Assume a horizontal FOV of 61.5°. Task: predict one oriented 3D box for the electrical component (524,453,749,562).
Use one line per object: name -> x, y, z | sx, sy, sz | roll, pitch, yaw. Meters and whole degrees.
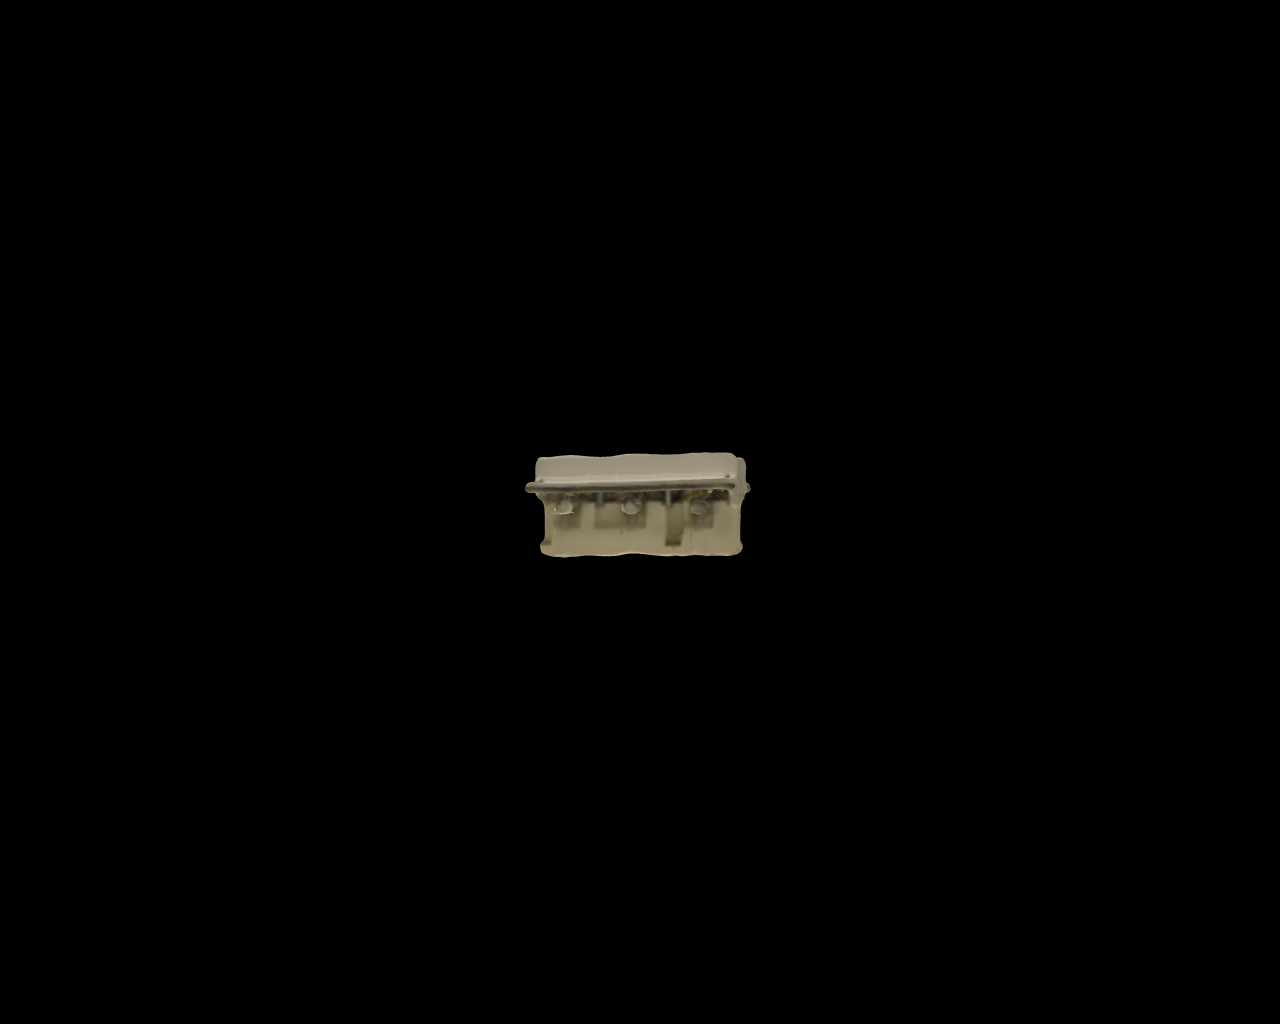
electrical component -> 0.001, -0.003, 0.650 | 0.121, 0.063, 0.079 | 0, 0, 13
